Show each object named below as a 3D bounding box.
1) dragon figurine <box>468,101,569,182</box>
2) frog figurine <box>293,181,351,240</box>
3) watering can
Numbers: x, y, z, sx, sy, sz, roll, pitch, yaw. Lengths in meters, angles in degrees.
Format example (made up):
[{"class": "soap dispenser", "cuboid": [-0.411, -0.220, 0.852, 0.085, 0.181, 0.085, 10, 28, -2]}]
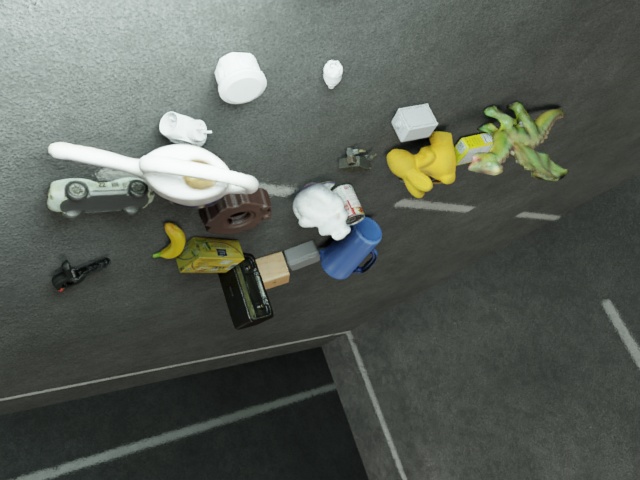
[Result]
[{"class": "dragon figurine", "cuboid": [0.554, -0.246, 1.357, 0.412, 0.247, 0.119, -12, 152, -20]}, {"class": "frog figurine", "cuboid": [0.004, -0.068, 1.359, 0.136, 0.162, 0.121, -27, 157, 14]}, {"class": "watering can", "cuboid": [-0.288, -0.126, 0.950, 0.347, 0.104, 0.223, 9, 176, -11]}]
